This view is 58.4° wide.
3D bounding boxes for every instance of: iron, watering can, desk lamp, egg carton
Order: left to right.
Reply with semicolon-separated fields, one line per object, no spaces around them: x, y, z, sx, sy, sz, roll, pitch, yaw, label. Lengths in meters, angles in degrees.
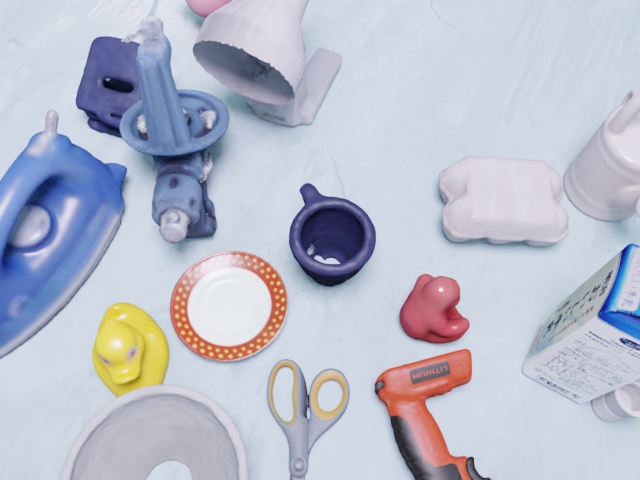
-0.311;-0.007;0.603;0.118;0.141;0.258;16;65;6;iron
-0.052;-0.232;0.683;0.118;0.213;0.203;20;65;8;desk lamp
0.216;-0.044;0.683;0.150;0.069;0.107;2;64;-1;egg carton
0.366;-0.101;0.647;0.101;0.194;0.172;-10;65;-7;watering can

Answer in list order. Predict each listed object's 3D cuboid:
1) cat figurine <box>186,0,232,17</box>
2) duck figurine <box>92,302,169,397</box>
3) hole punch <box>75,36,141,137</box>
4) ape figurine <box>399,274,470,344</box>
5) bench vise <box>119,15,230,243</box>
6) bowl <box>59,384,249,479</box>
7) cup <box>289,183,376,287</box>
-0.133;-0.313;0.772;0.127;0.118;0.067;39;69;16;cat figurine
-0.201;0.107;0.583;0.077;0.086;0.104;-16;66;-10;duck figurine
-0.244;-0.188;0.722;0.108;0.091;0.101;15;64;5;hole punch
0.125;0.068;0.612;0.076;0.092;0.077;-11;65;-7;ape figurine
-0.148;-0.111;0.617;0.121;0.220;0.207;-20;66;-11;bench vise
-0.147;0.225;0.534;0.167;0.075;0.167;1;64;-2;bowl
0.006;0.002;0.637;0.092;0.095;0.117;-23;67;-13;cup
